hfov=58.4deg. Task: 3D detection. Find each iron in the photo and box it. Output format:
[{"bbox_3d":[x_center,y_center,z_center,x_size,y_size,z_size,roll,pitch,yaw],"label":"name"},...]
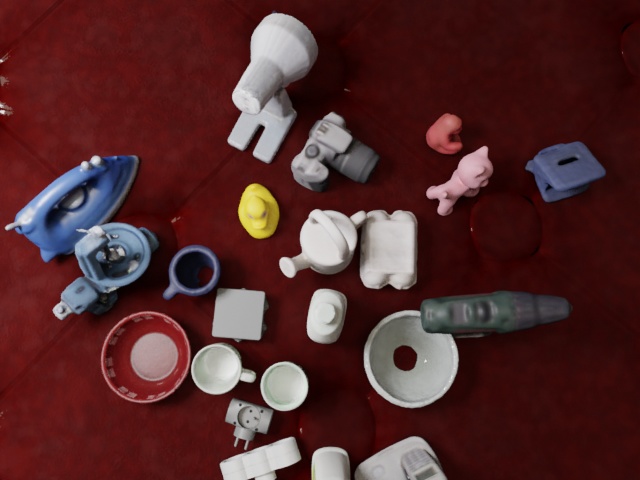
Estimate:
[{"bbox_3d":[-0.450,-0.086,1.050,0.118,0.141,0.258,43,82,8],"label":"iron"}]

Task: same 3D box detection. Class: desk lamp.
[{"bbox_3d":[-0.092,-0.275,1.050,0.118,0.213,0.203,25,80,5],"label":"desk lamp"}]

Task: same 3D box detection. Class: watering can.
[{"bbox_3d":[0.011,0.005,1.008,0.101,0.194,0.173,31,81,6],"label":"watering can"}]

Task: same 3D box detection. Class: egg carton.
[{"bbox_3d":[0.128,0.018,1.069,0.107,0.069,0.150,1,79,0],"label":"egg carton"}]

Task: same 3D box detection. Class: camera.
[{"bbox_3d":[0.036,-0.155,1.085,0.136,0.101,0.143,31,81,6],"label":"camera"}]

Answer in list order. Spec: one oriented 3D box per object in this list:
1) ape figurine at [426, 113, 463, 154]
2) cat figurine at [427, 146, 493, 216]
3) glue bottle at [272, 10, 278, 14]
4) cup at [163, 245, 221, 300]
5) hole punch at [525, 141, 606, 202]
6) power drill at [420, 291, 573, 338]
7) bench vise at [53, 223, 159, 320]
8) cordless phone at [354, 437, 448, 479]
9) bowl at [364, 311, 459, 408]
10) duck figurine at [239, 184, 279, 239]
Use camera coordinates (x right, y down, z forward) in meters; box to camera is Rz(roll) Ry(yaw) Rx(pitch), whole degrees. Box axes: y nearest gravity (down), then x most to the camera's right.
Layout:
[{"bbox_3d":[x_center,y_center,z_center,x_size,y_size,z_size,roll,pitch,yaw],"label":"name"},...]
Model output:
[{"bbox_3d":[0.247,-0.210,1.101,0.076,0.092,0.078,5,79,1],"label":"ape figurine"},{"bbox_3d":[0.269,-0.113,1.069,0.128,0.118,0.067,-37,81,-7],"label":"cat figurine"},{"bbox_3d":[-0.080,-0.382,1.091,0.037,0.173,0.078,9,79,2],"label":"glue bottle"},{"bbox_3d":[-0.229,0.071,1.045,0.118,0.095,0.091,-43,82,-7],"label":"cup"},{"bbox_3d":[0.465,-0.136,1.088,0.108,0.091,0.101,-19,80,-4],"label":"hole punch"},{"bbox_3d":[0.280,0.127,0.978,0.229,0.208,0.075,-4,79,-1],"label":"power drill"},{"bbox_3d":[-0.375,0.055,0.984,0.121,0.220,0.207,23,80,5],"label":"bench vise"},{"bbox_3d":[0.136,0.400,0.938,0.147,0.185,0.094,-29,80,-5],"label":"cordless phone"},{"bbox_3d":[0.159,0.212,1.030,0.167,0.075,0.167,0,79,0],"label":"bowl"},{"bbox_3d":[-0.118,-0.060,1.074,0.077,0.086,0.104,-10,79,-2],"label":"duck figurine"}]
